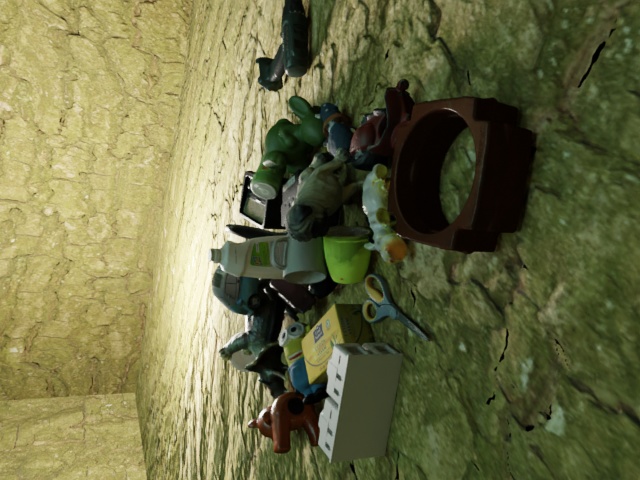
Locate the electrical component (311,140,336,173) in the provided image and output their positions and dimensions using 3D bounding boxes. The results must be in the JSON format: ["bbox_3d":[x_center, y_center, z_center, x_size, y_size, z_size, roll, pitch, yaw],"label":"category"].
[{"bbox_3d":[0.007,-0.160,1.142,0.045,0.078,0.102,47,136,27],"label":"electrical component"}]

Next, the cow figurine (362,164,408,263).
[{"bbox_3d":[0.106,-0.036,0.917,0.098,0.068,0.167,143,130,-64],"label":"cow figurine"}]

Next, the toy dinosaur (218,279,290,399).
[{"bbox_3d":[-0.136,0.183,1.331,0.192,0.131,0.405,-22,54,35],"label":"toy dinosaur"}]

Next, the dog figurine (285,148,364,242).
[{"bbox_3d":[-0.021,-0.068,1.011,0.121,0.190,0.172,48,151,-6],"label":"dog figurine"}]

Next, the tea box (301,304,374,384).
[{"bbox_3d":[0.031,0.202,1.034,0.169,0.068,0.098,-57,39,46],"label":"tea box"}]

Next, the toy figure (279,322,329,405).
[{"bbox_3d":[-0.033,0.259,1.141,0.089,0.082,0.180,80,168,-56],"label":"toy figure"}]

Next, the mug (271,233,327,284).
[{"bbox_3d":[-0.042,0.022,1.024,0.081,0.109,0.107,132,141,-58],"label":"mug"}]

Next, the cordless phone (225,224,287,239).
[{"bbox_3d":[-0.152,-0.001,1.295,0.147,0.184,0.088,-4,72,63],"label":"cordless phone"}]

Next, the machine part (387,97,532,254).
[{"bbox_3d":[0.186,-0.089,0.744,0.201,0.087,0.201,19,101,63],"label":"machine part"}]

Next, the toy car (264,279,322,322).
[{"bbox_3d":[-0.060,0.123,1.220,0.089,0.053,0.202,-42,28,-11],"label":"toy car"}]

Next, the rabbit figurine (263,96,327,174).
[{"bbox_3d":[-0.031,-0.237,1.212,0.170,0.121,0.159,-13,67,44],"label":"rabbit figurine"}]

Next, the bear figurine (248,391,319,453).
[{"bbox_3d":[-0.081,0.411,1.176,0.195,0.120,0.132,-57,42,47],"label":"bear figurine"}]

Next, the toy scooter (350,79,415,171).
[{"bbox_3d":[0.115,-0.194,0.916,0.184,0.075,0.135,-8,80,60],"label":"toy scooter"}]

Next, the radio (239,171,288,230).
[{"bbox_3d":[-0.146,-0.110,1.430,0.230,0.073,0.131,26,110,61],"label":"radio"}]

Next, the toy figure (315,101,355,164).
[{"bbox_3d":[0.035,-0.220,1.094,0.057,0.064,0.154,90,166,-51],"label":"toy figure"}]

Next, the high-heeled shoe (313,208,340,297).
[{"bbox_3d":[-0.002,-0.003,1.142,0.249,0.086,0.145,-103,13,-46],"label":"high-heeled shoe"}]

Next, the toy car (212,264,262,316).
[{"bbox_3d":[-0.200,0.100,1.262,0.109,0.103,0.161,14,100,49],"label":"toy car"}]

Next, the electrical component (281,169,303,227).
[{"bbox_3d":[-0.045,-0.081,1.241,0.115,0.058,0.134,149,121,-62],"label":"electrical component"}]

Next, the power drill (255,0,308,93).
[{"bbox_3d":[-0.092,-0.497,1.385,0.207,0.086,0.232,-31,61,50],"label":"power drill"}]
